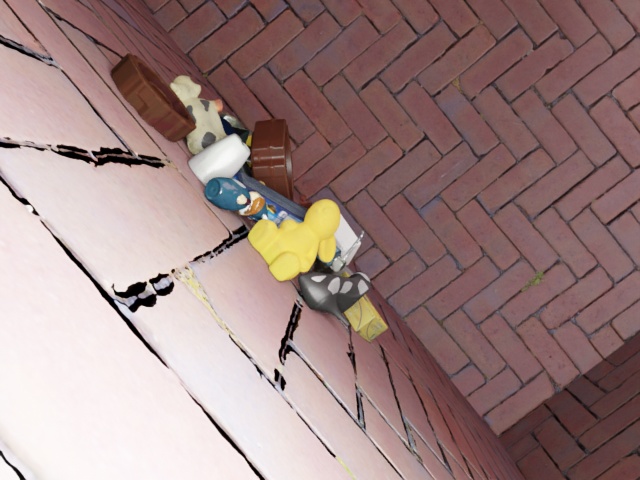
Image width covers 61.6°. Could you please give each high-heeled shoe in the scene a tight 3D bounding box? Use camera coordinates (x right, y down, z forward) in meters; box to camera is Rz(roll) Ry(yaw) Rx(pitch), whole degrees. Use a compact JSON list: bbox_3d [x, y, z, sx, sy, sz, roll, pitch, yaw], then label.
[{"bbox_3d":[0.028,0.089,1.143,0.145,0.086,0.249,46,22,-8],"label":"high-heeled shoe"}]

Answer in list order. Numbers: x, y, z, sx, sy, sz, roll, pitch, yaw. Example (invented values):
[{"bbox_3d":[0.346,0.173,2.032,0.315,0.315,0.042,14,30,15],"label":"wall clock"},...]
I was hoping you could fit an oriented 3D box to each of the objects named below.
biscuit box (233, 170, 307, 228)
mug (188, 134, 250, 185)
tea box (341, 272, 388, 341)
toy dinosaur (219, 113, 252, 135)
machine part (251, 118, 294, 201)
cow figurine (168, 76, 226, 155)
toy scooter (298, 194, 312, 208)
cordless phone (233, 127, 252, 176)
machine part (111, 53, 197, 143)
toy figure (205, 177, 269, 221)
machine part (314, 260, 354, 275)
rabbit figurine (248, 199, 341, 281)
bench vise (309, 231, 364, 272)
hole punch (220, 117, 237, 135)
[{"bbox_3d":[-0.102,-0.064,1.103,0.202,0.059,0.063,30,25,-31],"label":"biscuit box"},{"bbox_3d":[-0.188,-0.155,1.045,0.080,0.107,0.109,52,6,-11],"label":"mug"},{"bbox_3d":[0.100,0.178,1.443,0.170,0.068,0.098,57,7,37],"label":"tea box"},{"bbox_3d":[-0.245,-0.296,1.619,0.404,0.131,0.192,35,-6,-32],"label":"toy dinosaur"},{"bbox_3d":[-0.117,-0.183,1.344,0.201,0.087,0.200,-94,179,-48],"label":"machine part"},{"bbox_3d":[-0.271,-0.264,1.149,0.127,0.085,0.195,-11,72,-38],"label":"cow figurine"},{"bbox_3d":[-0.041,-0.048,1.525,0.075,0.135,0.184,-12,48,-36],"label":"toy scooter"},{"bbox_3d":[-0.210,-0.192,1.398,0.147,0.089,0.184,25,-38,53],"label":"cordless phone"},{"bbox_3d":[-0.313,-0.264,1.013,0.179,0.056,0.179,51,6,-7],"label":"machine part"},{"bbox_3d":[-0.144,-0.072,0.992,0.154,0.058,0.064,21,27,-55],"label":"toy figure"},{"bbox_3d":[0.053,0.105,1.533,0.079,0.079,0.243,55,5,39],"label":"machine part"},{"bbox_3d":[-0.023,-0.002,1.033,0.122,0.173,0.162,49,7,29],"label":"rabbit figurine"},{"bbox_3d":[-0.009,0.005,1.299,0.224,0.129,0.240,28,-7,19],"label":"bench vise"},{"bbox_3d":[-0.260,-0.252,1.260,0.115,0.092,0.142,40,15,-49],"label":"hole punch"}]
